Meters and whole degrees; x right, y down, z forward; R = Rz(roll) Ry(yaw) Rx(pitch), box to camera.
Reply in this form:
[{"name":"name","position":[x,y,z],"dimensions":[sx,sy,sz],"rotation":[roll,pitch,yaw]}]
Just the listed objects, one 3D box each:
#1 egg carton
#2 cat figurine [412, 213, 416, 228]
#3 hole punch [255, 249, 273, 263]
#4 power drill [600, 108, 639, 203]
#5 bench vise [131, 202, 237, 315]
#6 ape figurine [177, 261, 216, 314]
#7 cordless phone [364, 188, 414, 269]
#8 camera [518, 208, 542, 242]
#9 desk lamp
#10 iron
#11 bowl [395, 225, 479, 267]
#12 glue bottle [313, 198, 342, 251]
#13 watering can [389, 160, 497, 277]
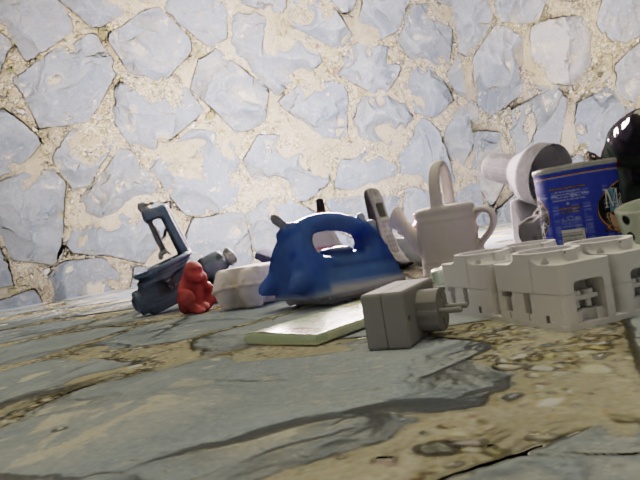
[{"name":"egg carton","position":[-0.115,0.078,1.001],"dimensions":[0.107,0.069,0.151],"rotation":[-9,1,23]},{"name":"cat figurine","position":[0.244,-0.007,1.360],"dimensions":[0.067,0.118,0.128],"rotation":[-9,1,8]},{"name":"hole punch","position":[-0.083,0.059,1.272],"dimensions":[0.101,0.091,0.109],"rotation":[-9,1,15]},{"name":"power drill","position":[0.496,-0.089,0.901],"dimensions":[0.075,0.208,0.230],"rotation":[-9,1,16]},{"name":"bench vise","position":[-0.282,0.027,1.143],"dimensions":[0.208,0.220,0.121],"rotation":[-10,1,-41]},{"name":"ape figurine","position":[-0.222,0.083,1.018],"dimensions":[0.078,0.092,0.076],"rotation":[-10,1,-41]},{"name":"cordless phone","position":[0.152,-0.026,1.261],"dimensions":[0.094,0.185,0.148],"rotation":[-9,1,31]},{"name":"camera","position":[0.391,-0.018,0.863],"dimensions":[0.144,0.101,0.136],"rotation":[-10,1,-44]},{"name":"desk lamp","position":[0.400,-0.079,1.142],"dimensions":[0.118,0.213,0.202],"rotation":[-9,1,-26]},{"name":"iron","position":[0.030,0.019,0.882],"dimensions":[0.259,0.141,0.118],"rotation":[-10,1,-39]},{"name":"bowl","position":[0.240,0.017,1.154],"dimensions":[0.167,0.075,0.167],"rotation":[-9,1,0]},{"name":"glue bottle","position":[0.010,0.004,1.119],"dimensions":[0.078,0.173,0.037],"rotation":[-9,1,2]},{"name":"watering can","position":[0.201,-0.036,0.955],"dimensions":[0.172,0.194,0.101],"rotation":[-9,1,8]}]
